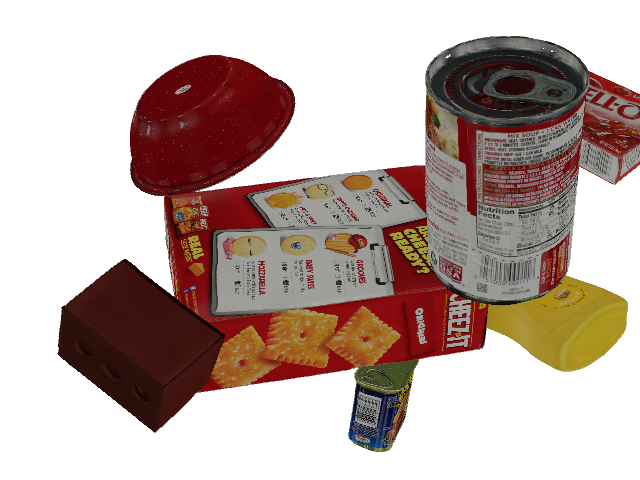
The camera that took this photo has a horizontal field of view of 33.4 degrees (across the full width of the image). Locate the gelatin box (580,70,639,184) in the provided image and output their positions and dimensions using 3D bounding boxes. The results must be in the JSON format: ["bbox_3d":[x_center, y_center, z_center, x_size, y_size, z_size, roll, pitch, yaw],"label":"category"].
[{"bbox_3d":[0.206,-0.087,0.792,0.073,0.030,0.089,-34,51,-28],"label":"gelatin box"}]

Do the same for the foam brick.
[{"bbox_3d":[-0.104,0.061,0.614,0.078,0.053,0.051,35,49,13],"label":"foam brick"}]

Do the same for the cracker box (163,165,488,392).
[{"bbox_3d":[-0.002,0.024,0.794,0.213,0.072,0.164,-7,36,-9],"label":"cracker box"}]

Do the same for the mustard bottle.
[{"bbox_3d":[0.182,0.050,0.997,0.096,0.058,0.192,-28,38,-30],"label":"mustard bottle"}]

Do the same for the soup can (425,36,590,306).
[{"bbox_3d":[0.081,-0.030,0.476,0.068,0.102,0.068,-4,39,3],"label":"soup can"}]

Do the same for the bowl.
[{"bbox_3d":[-0.106,-0.111,0.921,0.162,0.055,0.162,-19,37,15],"label":"bowl"}]

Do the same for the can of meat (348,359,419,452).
[{"bbox_3d":[0.071,0.180,1.217,0.057,0.084,0.102,14,24,14],"label":"can of meat"}]
